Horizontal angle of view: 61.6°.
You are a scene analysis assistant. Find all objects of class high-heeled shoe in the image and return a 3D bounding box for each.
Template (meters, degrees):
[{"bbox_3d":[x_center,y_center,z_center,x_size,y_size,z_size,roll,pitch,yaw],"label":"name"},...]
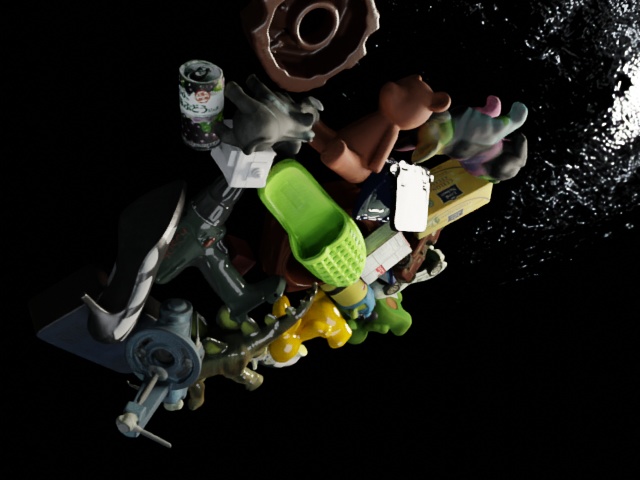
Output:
[{"bbox_3d":[-0.254,0.037,0.788,0.249,0.086,0.145,-54,157,-21],"label":"high-heeled shoe"}]

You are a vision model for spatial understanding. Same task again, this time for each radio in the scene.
[{"bbox_3d":[-0.347,0.135,0.893,0.131,0.073,0.229,-34,147,0],"label":"radio"}]

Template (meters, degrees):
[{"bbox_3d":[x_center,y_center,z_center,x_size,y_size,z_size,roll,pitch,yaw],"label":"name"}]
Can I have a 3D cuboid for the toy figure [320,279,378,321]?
[{"bbox_3d":[0.062,0.110,1.141,0.089,0.082,0.180,-36,129,-6],"label":"toy figure"}]

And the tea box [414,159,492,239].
[{"bbox_3d":[0.239,-0.087,1.056,0.170,0.098,0.068,-28,146,-9],"label":"tea box"}]

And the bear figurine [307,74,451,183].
[{"bbox_3d":[0.084,-0.180,0.805,0.196,0.120,0.131,-45,140,14],"label":"bear figurine"}]

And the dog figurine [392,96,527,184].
[{"bbox_3d":[0.244,-0.165,0.950,0.219,0.109,0.191,-20,124,-10],"label":"dog figurine"}]

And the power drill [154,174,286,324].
[{"bbox_3d":[-0.147,0.023,0.845,0.232,0.086,0.207,-36,118,14],"label":"power drill"}]

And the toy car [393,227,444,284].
[{"bbox_3d":[0.214,0.003,1.124,0.202,0.053,0.089,-56,149,-18],"label":"toy car"}]

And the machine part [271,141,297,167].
[{"bbox_3d":[-0.064,-0.114,0.840,0.084,0.039,0.138,-22,146,-7],"label":"machine part"}]

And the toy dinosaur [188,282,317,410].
[{"bbox_3d":[-0.185,0.215,1.045,0.471,0.105,0.198,-29,137,9],"label":"toy dinosaur"}]

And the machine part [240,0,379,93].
[{"bbox_3d":[-0.012,-0.274,0.670,0.179,0.056,0.179,-21,145,-16],"label":"machine part"}]

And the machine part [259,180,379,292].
[{"bbox_3d":[-0.002,-0.003,0.981,0.201,0.087,0.200,-13,140,-28],"label":"machine part"}]

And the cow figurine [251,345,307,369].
[{"bbox_3d":[-0.118,0.255,1.225,0.167,0.068,0.098,12,132,-44],"label":"cow figurine"}]

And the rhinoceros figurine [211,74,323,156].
[{"bbox_3d":[-0.059,-0.161,0.704,0.073,0.112,0.190,-66,169,26],"label":"rhinoceros figurine"}]

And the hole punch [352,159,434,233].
[{"bbox_3d":[0.121,-0.074,0.892,0.142,0.092,0.115,3,96,-48],"label":"hole punch"}]

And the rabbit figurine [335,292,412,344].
[{"bbox_3d":[0.108,0.195,1.281,0.159,0.121,0.170,16,129,-41],"label":"rabbit figurine"}]

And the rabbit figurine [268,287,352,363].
[{"bbox_3d":[-0.039,0.190,1.145,0.173,0.122,0.162,-38,135,-7],"label":"rabbit figurine"}]

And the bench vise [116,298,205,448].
[{"bbox_3d":[-0.252,0.217,0.834,0.129,0.241,0.223,22,118,-3],"label":"bench vise"}]

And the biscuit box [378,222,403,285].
[{"bbox_3d":[0.135,0.012,1.112,0.063,0.059,0.202,-50,150,-20],"label":"biscuit box"}]

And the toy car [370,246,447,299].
[{"bbox_3d":[0.196,0.071,1.232,0.202,0.074,0.056,-22,145,-17],"label":"toy car"}]
